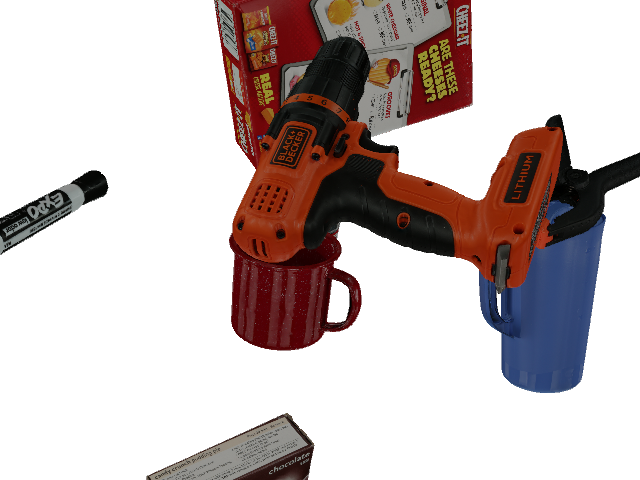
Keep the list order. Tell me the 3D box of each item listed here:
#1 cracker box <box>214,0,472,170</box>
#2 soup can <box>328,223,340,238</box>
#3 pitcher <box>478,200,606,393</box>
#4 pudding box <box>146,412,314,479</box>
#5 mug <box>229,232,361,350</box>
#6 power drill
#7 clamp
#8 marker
[{"bbox_3d":[0.022,-0.170,0.924,0.213,0.164,0.072,-20,40,-15],"label":"cracker box"},{"bbox_3d":[-0.019,0.022,1.174,0.068,0.102,0.068,7,27,-4],"label":"soup can"},{"bbox_3d":[0.289,0.075,1.402,0.149,0.243,0.144,5,20,15],"label":"pitcher"},{"bbox_3d":[-0.063,0.176,0.723,0.113,0.090,0.039,-22,50,-30],"label":"pudding box"},{"bbox_3d":[-0.021,0.041,0.887,0.117,0.081,0.093,14,26,17],"label":"mug"},{"bbox_3d":[0.055,-0.051,0.687,0.188,0.184,0.057,12,-32,17],"label":"power drill"},{"bbox_3d":[0.251,-0.063,1.087,0.120,0.039,0.171,29,55,31],"label":"clamp"},{"bbox_3d":[-0.170,-0.017,0.651,0.020,0.020,0.121,0,22,28],"label":"marker"}]
